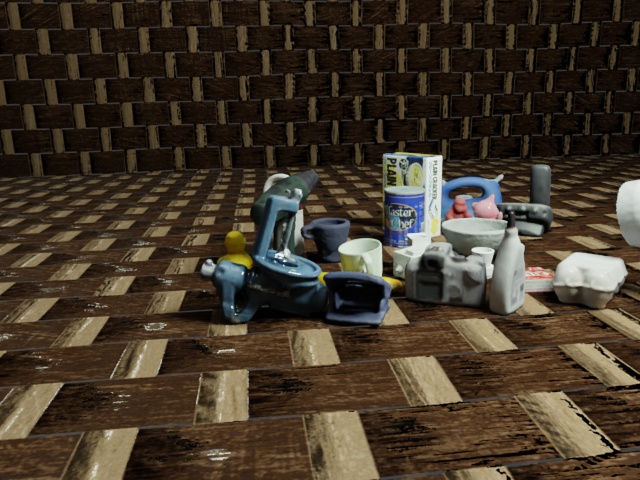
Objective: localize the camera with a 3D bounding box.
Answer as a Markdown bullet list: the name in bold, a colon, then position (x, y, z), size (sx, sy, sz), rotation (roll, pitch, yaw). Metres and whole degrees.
- **camera**: position (0.240, 0.053, 1.060), size (0.142, 0.101, 0.137), rotation (4, 15, 23)

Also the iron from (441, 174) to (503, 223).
- **iron**: position (0.411, -0.119, 1.665), size (0.258, 0.141, 0.119), rotation (0, 14, 7)

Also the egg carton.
- **egg carton**: position (0.485, 0.070, 1.032), size (0.107, 0.069, 0.151), rotation (9, 17, 36)

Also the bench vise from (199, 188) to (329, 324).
- **bench vise**: position (-0.090, 0.027, 0.946), size (0.208, 0.220, 0.121), rotation (-7, 15, -22)

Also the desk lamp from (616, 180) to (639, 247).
- **desk lamp**: position (0.623, 0.002, 0.991), size (0.118, 0.214, 0.202), rotation (-12, 17, -37)

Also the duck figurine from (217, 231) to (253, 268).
- **duck figurine**: position (-0.188, 0.025, 1.252), size (0.077, 0.086, 0.105), rotation (3, 14, 17)

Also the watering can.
- **watering can**: position (-0.090, -0.058, 1.352), size (0.101, 0.194, 0.173), rotation (-1, 14, 1)

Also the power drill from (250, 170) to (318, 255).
- **power drill**: position (-0.065, -0.034, 1.221), size (0.075, 0.208, 0.230), rotation (5, 15, 26)

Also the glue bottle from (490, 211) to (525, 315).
- **glue bottle**: position (0.321, 0.036, 0.969), size (0.037, 0.173, 0.078), rotation (11, 19, 42)

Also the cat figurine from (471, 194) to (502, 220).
- **cat figurine**: position (0.430, -0.056, 1.454), size (0.067, 0.118, 0.127), rotation (-3, 14, -7)

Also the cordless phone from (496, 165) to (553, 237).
- **cordless phone**: position (0.540, -0.109, 1.517), size (0.147, 0.185, 0.094), rotation (4, 15, 23)

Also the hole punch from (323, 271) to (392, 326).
- **hole punch**: position (0.062, 0.086, 0.963), size (0.108, 0.091, 0.101), rotation (3, 14, 17)

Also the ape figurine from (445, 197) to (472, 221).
- **ape figurine**: position (0.381, -0.071, 1.576), size (0.078, 0.092, 0.076), rotation (-2, 14, 0)

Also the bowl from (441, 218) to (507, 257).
- **bowl**: position (0.364, -0.001, 1.324), size (0.167, 0.075, 0.167), rotation (-1, 14, 1)

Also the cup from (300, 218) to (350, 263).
- **cup**: position (0.012, 0.005, 1.295), size (0.118, 0.095, 0.091), rotation (-8, 15, -25)
